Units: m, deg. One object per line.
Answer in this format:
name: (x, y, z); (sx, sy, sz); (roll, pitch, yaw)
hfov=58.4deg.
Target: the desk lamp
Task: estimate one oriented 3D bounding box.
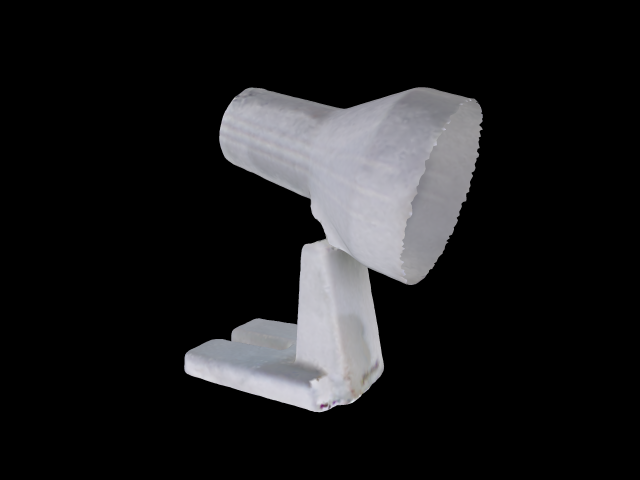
desk lamp: (0.004, 0.001, 0.400); (0.202, 0.213, 0.118); (5, 11, 28)
